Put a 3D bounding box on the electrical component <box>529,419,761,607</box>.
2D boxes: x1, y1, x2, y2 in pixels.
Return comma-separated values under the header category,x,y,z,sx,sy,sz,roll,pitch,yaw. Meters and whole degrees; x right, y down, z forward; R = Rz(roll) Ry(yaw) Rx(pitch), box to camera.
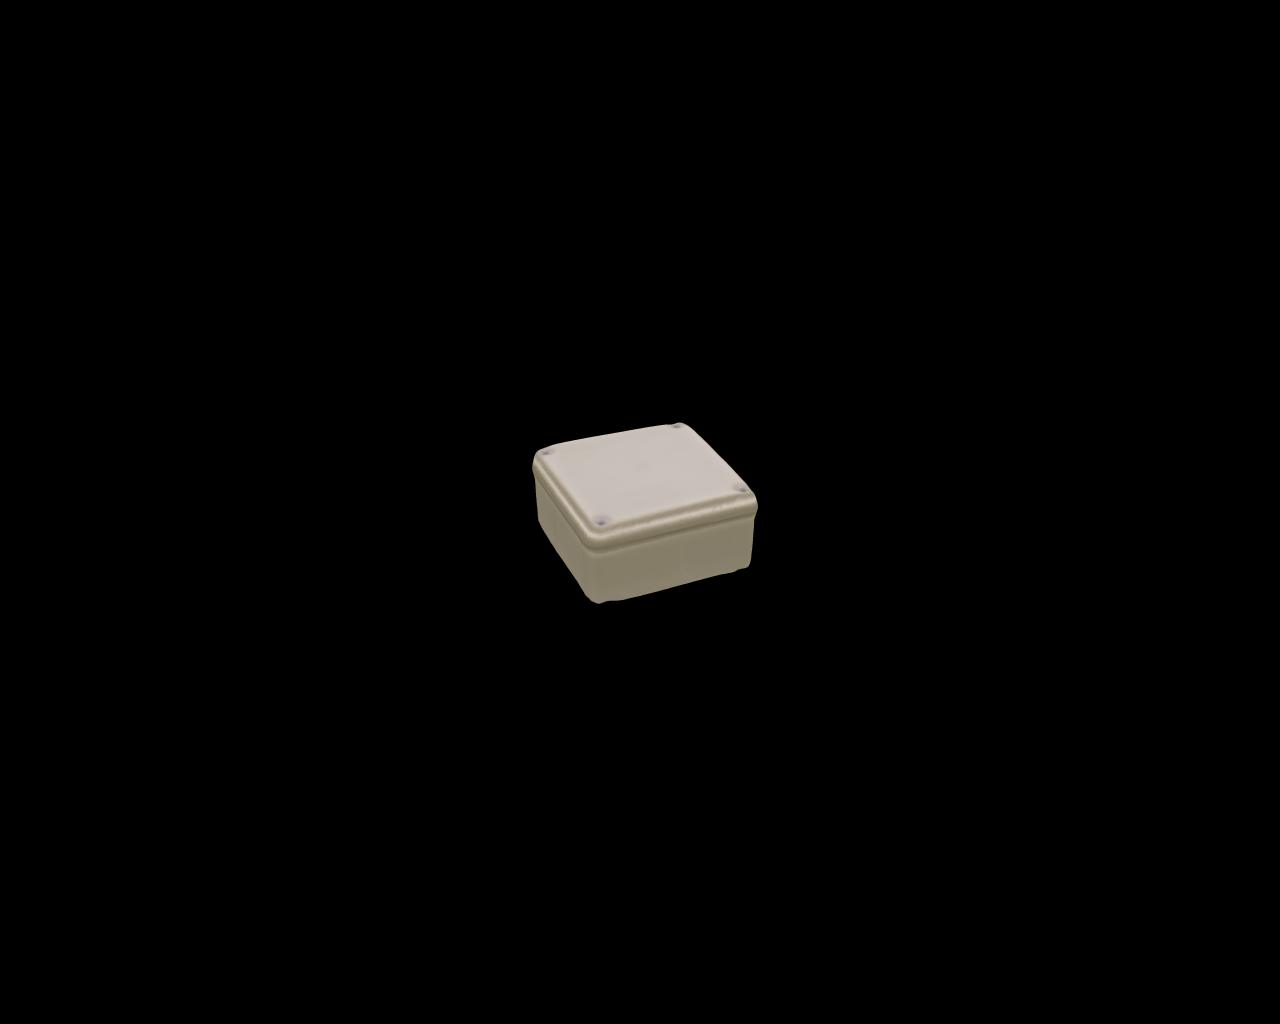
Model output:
category,x,y,z,sx,sy,sz,roll,pitch,yaw
electrical component,0.001,-0.003,0.650,0.109,0.056,0.109,-12,33,-19
